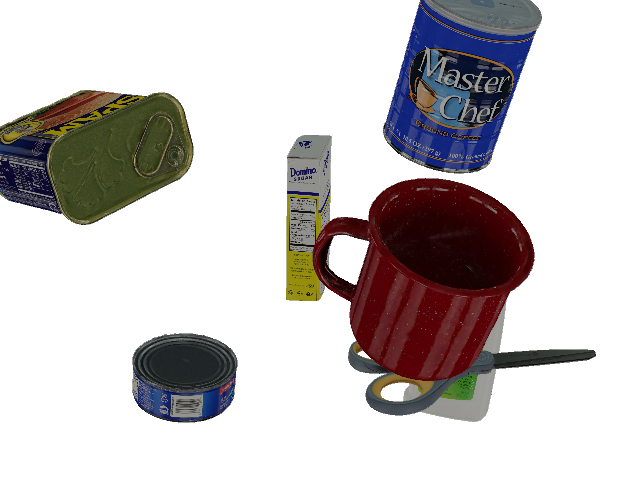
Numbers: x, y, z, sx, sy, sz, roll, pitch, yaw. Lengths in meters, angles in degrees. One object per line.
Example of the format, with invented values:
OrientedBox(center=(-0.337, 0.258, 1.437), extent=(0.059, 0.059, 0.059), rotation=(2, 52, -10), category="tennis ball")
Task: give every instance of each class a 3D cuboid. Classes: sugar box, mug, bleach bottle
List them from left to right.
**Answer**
OrientedBox(center=(-0.014, -0.027, 1.240), extent=(0.048, 0.176, 0.093), rotation=(2, 21, 8), category="sugar box")
OrientedBox(center=(0.052, 0.022, 0.604), extent=(0.117, 0.082, 0.093), rotation=(15, 42, 0), category="mug")
OrientedBox(center=(0.160, 0.076, 1.222), extent=(0.103, 0.251, 0.068), rotation=(10, 14, 16), category="bleach bottle")

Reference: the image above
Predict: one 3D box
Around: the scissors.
OrientedBox(center=(0.120, 0.109, 0.854), extent=(0.202, 0.016, 0.096), rotation=(5, 35, 7), category="scissors")

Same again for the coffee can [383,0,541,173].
OrientedBox(center=(0.120, -0.144, 0.926), extent=(0.102, 0.140, 0.103), rotation=(10, 35, -7), category="coffee can")

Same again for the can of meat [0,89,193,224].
OrientedBox(center=(-0.146, -0.056, 0.667), extent=(0.084, 0.057, 0.101), rotation=(12, 34, 44), category="can of meat")

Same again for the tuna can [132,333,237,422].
OrientedBox(center=(-0.112, 0.113, 0.878), extent=(0.086, 0.034, 0.086), rotation=(5, 26, -3), category="tuna can")
